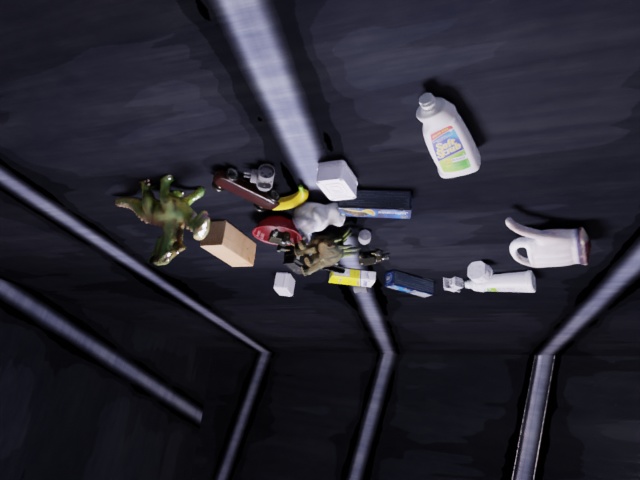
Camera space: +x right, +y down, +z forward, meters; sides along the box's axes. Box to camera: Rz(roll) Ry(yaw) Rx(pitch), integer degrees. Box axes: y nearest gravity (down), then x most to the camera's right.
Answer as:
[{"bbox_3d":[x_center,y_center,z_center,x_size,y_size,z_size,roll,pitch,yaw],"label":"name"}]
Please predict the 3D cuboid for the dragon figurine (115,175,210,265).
[{"bbox_3d":[-0.462,-0.047,1.485,0.408,0.247,0.121,-11,156,30],"label":"dragon figurine"}]

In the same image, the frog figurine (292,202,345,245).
[{"bbox_3d":[0.005,-0.075,1.493,0.159,0.123,0.137,-35,175,9],"label":"frog figurine"}]

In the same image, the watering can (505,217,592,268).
[{"bbox_3d":[0.668,0.010,1.509,0.223,0.106,0.342,-7,153,26],"label":"watering can"}]
